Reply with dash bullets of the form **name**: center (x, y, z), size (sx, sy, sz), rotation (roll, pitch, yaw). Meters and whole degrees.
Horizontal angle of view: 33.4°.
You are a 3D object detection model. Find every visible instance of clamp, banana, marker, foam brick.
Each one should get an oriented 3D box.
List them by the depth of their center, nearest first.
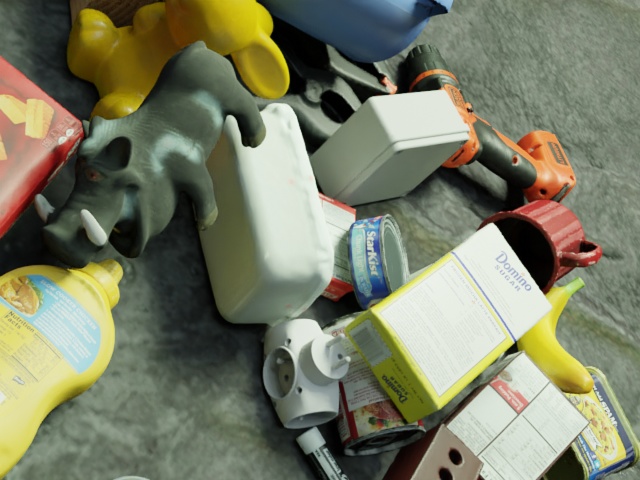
- **marker**: center (0.021, 0.202, 0.832), size (0.020, 0.020, 0.121), rotation (-26, 81, -45)
- **foam brick**: center (0.086, 0.198, 0.863), size (0.053, 0.051, 0.078), rotation (45, 45, -7)
- **clamp**: center (-0.019, -0.145, 1.003), size (0.171, 0.039, 0.120), rotation (19, 69, -35)
- **banana**: center (0.218, 0.091, 1.011), size (0.037, 0.070, 0.197), rotation (52, 24, -17)
- **clamp**: center (-0.011, -0.210, 1.057), size (0.210, 0.036, 0.164), rotation (49, 45, -3)

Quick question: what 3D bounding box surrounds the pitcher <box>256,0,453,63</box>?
- **pitcher**: center (-0.005, -0.246, 0.914), size (0.242, 0.149, 0.145), rotation (13, 53, -49)

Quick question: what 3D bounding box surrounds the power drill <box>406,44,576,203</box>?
- **power drill**: center (0.172, -0.115, 1.116), size (0.187, 0.057, 0.184), rotation (25, 36, -27)

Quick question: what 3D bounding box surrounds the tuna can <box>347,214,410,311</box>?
- **tuna can**: center (0.052, 0.022, 0.931), size (0.086, 0.034, 0.086), rotation (-10, 90, -73)

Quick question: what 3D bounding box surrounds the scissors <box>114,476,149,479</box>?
- **scissors**: center (-0.079, 0.196, 0.759), size (0.201, 0.016, 0.096), rotation (-13, 73, -43)

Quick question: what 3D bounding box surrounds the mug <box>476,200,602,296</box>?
- **mug**: center (0.220, 0.008, 1.051), size (0.081, 0.117, 0.093), rotation (-23, 111, -49)

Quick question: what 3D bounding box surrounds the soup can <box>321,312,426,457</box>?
- **soup can**: center (0.040, 0.117, 0.868), size (0.068, 0.069, 0.102), rotation (5, 60, -37)

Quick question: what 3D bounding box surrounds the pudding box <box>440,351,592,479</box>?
- **pudding box**: center (0.164, 0.164, 0.921), size (0.113, 0.039, 0.090), rotation (-41, 84, -18)

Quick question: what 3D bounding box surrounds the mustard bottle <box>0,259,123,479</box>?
- **mustard bottle**: center (-0.195, 0.072, 0.716), size (0.096, 0.058, 0.191), rotation (41, 45, -1)

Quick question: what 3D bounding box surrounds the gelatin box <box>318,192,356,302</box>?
- **gelatin box**: center (-0.006, 0.001, 0.931), size (0.073, 0.030, 0.089), rotation (23, 51, -27)

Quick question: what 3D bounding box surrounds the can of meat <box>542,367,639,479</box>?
- **can of meat**: center (0.238, 0.178, 0.994), size (0.083, 0.058, 0.102), rotation (-11, 70, -40)

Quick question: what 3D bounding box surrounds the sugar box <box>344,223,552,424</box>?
- **sugar box**: center (0.108, 0.064, 0.868), size (0.175, 0.048, 0.093), rotation (-31, 85, -44)

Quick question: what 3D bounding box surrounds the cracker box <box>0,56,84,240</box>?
- **cracker box**: center (-0.291, -0.084, 0.730), size (0.213, 0.072, 0.164), rotation (40, 45, -11)

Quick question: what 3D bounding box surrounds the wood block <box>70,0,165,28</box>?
- **wood block**: center (-0.168, -0.280, 0.940), size (0.090, 0.090, 0.206), rotation (9, 58, -35)
